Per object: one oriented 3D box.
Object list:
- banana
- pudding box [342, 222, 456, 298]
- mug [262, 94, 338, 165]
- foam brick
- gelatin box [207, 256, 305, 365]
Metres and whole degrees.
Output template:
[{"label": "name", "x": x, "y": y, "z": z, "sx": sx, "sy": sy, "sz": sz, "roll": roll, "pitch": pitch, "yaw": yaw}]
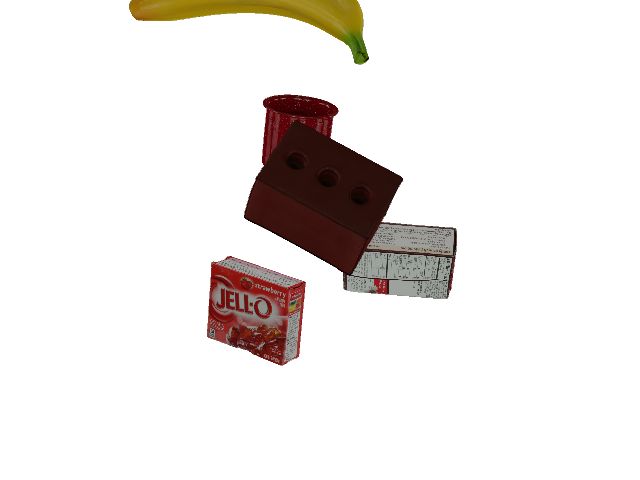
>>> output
[{"label": "banana", "x": -0.048, "y": -0.184, "z": 0.820, "sx": 0.198, "sy": 0.069, "sz": 0.037, "roll": 13, "pitch": -40, "yaw": 16}, {"label": "pudding box", "x": 0.079, "y": 0.020, "z": 1.079, "sx": 0.113, "sy": 0.039, "sz": 0.090, "roll": 3, "pitch": -32, "yaw": 3}, {"label": "mug", "x": -0.023, "y": -0.131, "z": 1.325, "sx": 0.093, "sy": 0.081, "sz": 0.117, "roll": 17, "pitch": 25, "yaw": 21}, {"label": "foam brick", "x": 0.001, "y": -0.026, "z": 0.651, "sx": 0.078, "sy": 0.053, "sz": 0.051, "roll": 28, "pitch": -29, "yaw": 5}, {"label": "gelatin box", "x": -0.059, "y": 0.061, "z": 0.944, "sx": 0.089, "sy": 0.073, "sz": 0.030, "roll": 17, "pitch": 22, "yaw": 31}]
